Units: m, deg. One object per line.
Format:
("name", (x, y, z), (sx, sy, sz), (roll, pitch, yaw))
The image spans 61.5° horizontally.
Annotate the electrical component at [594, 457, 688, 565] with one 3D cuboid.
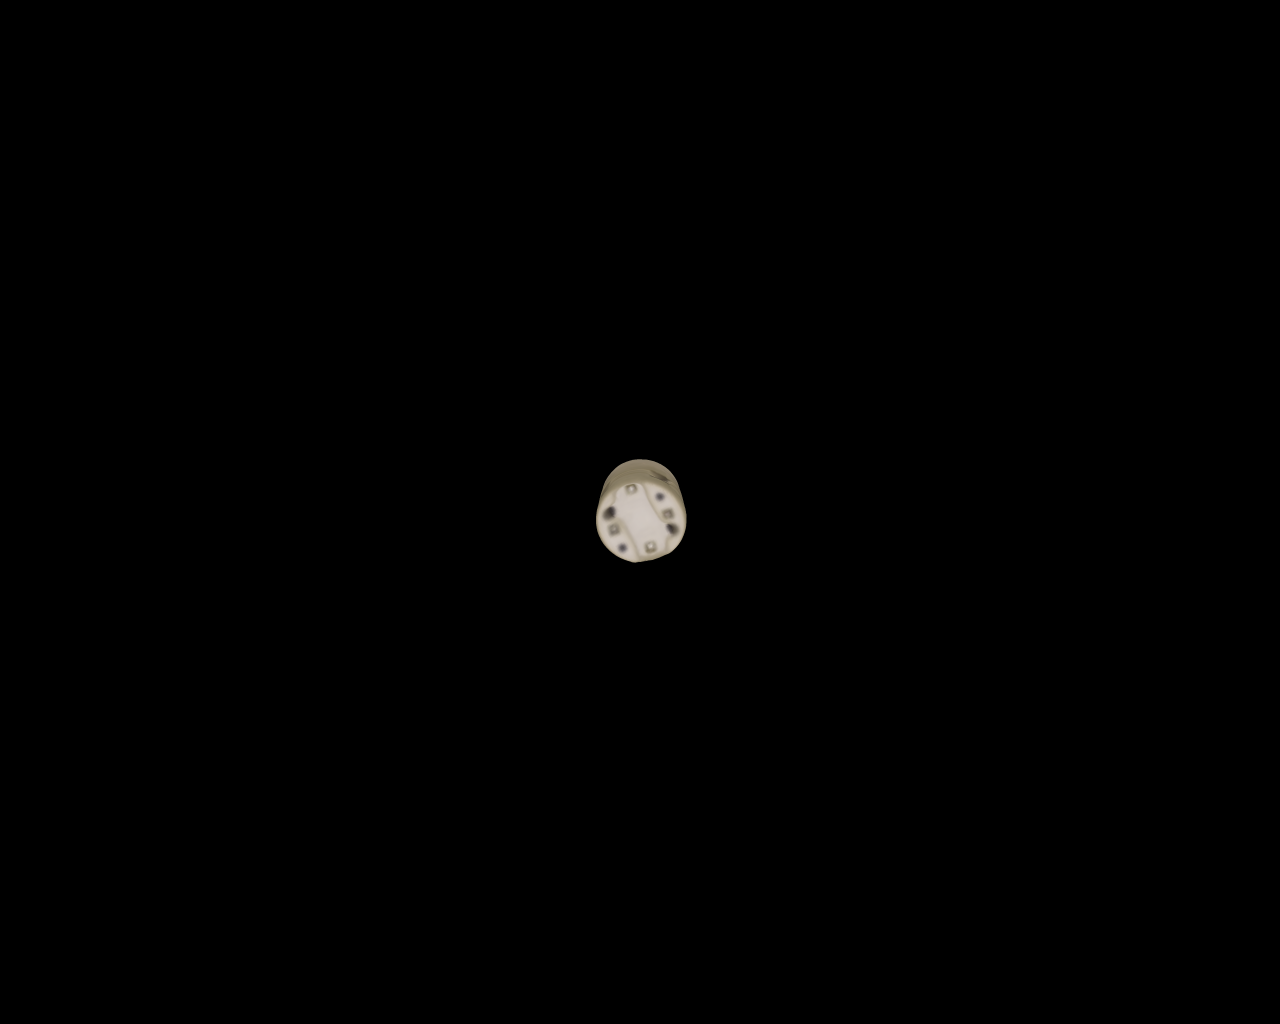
("electrical component", (0.001, -0.003, 0.650), (0.055, 0.055, 0.047), (0, 23, 0))
